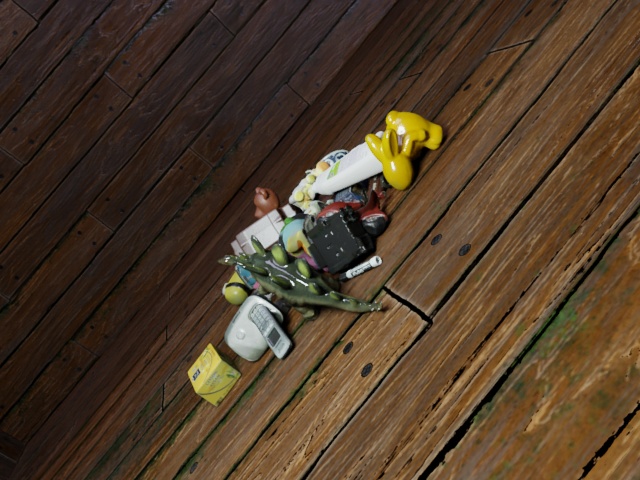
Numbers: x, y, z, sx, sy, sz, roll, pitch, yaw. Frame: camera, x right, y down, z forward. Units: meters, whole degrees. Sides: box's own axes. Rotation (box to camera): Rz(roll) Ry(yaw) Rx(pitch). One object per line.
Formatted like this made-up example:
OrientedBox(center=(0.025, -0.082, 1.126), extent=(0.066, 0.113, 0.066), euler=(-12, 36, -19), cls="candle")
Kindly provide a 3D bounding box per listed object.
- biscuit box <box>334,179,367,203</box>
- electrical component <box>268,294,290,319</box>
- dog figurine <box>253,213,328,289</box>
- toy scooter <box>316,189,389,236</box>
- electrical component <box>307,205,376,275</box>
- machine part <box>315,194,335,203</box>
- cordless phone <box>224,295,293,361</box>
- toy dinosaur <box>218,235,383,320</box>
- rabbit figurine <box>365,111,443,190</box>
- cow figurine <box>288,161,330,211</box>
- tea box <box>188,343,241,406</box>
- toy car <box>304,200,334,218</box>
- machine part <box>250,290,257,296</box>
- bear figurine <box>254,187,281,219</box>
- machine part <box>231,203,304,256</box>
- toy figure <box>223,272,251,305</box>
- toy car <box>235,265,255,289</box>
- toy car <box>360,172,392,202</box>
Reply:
OrientedBox(center=(0.086, -0.142, 1.457), extent=(0.063, 0.059, 0.203), euler=(-41, 20, 28), cls="biscuit box")
OrientedBox(center=(-0.106, 0.165, 1.315), extent=(0.102, 0.045, 0.078), euler=(-25, 28, 53), cls="electrical component")
OrientedBox(center=(-0.082, 0.044, 1.309), extent=(0.219, 0.191, 0.108), euler=(-22, 35, 26), cls="dog figurine")
OrientedBox(center=(0.086, -0.065, 1.236), extent=(0.184, 0.075, 0.135), euler=(1, 44, 35), cls="toy scooter")
OrientedBox(center=(0.038, 0.007, 1.165), extent=(0.134, 0.115, 0.058), euler=(-38, -14, 33), cls="electrical component")
OrientedBox(center=(0.015, -0.105, 1.562), extent=(0.179, 0.056, 0.179), euler=(-43, 19, 19), cls="machine part")
OrientedBox(center=(-0.127, 0.225, 1.204), extent=(0.146, 0.088, 0.184), euler=(-57, 40, 11), cls="cordless phone")
OrientedBox(center=(-0.051, 0.085, 1.098), extent=(0.472, 0.198, 0.105), euler=(13, 72, 34), cls="toy dinosaur")
OrientedBox(center=(0.190, -0.203, 1.229), extent=(0.122, 0.162, 0.173), euler=(-4, 65, 51), cls="rabbit figurine")
OrientedBox(center=(-0.030, -0.153, 1.574), extent=(0.167, 0.068, 0.098), euler=(-56, 15, -23), cls="cow figurine")
OrientedBox(center=(-0.263, 0.328, 1.323), extent=(0.098, 0.068, 0.170), euler=(-53, 19, -12), cls="tea box")
OrientedBox(center=(0.006, -0.065, 1.393), extent=(0.073, 0.056, 0.201), euler=(-55, -14, 17), cls="toy car")
OrientedBox(center=(-0.188, 0.181, 1.497), extent=(0.084, 0.039, 0.139), euler=(-22, 30, 46), cls="machine part")
OrientedBox(center=(-0.139, -0.061, 1.615), extent=(0.132, 0.195, 0.120), euler=(-52, 21, -4), cls="bear figurine")
OrientedBox(center=(-0.123, -0.005, 1.451), extent=(0.201, 0.087, 0.201), euler=(-34, -12, 8), cls="machine part")
OrientedBox(center=(-0.231, 0.117, 1.663), extent=(0.180, 0.082, 0.089), euler=(-55, 16, -24), cls="toy figure")
OrientedBox(center=(-0.170, 0.065, 1.602), extent=(0.103, 0.109, 0.162), euler=(-15, 26, 37), cls="toy car")
OrientedBox(center=(0.154, -0.174, 1.376), extent=(0.089, 0.053, 0.202), euler=(-30, 25, 41), cls="toy car")
